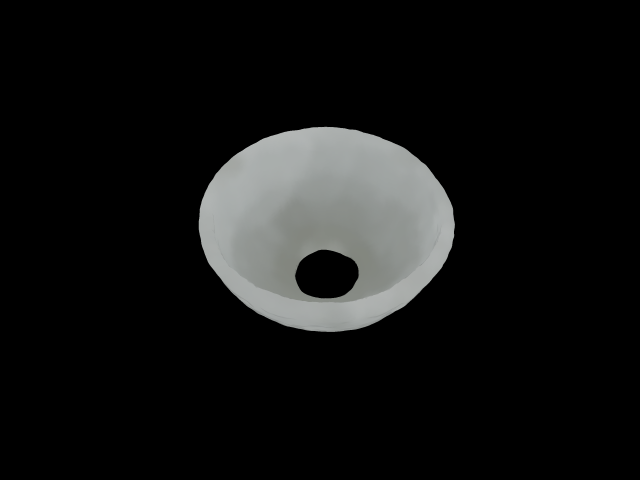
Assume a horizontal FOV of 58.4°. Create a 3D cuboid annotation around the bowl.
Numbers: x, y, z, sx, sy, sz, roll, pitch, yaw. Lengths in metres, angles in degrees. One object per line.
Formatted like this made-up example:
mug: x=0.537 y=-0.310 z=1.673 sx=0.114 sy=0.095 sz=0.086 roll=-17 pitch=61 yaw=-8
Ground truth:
bowl: x=0.004 y=0.001 z=0.400 sx=0.167 sy=0.075 sz=0.167 roll=0 pitch=51 yaw=0
